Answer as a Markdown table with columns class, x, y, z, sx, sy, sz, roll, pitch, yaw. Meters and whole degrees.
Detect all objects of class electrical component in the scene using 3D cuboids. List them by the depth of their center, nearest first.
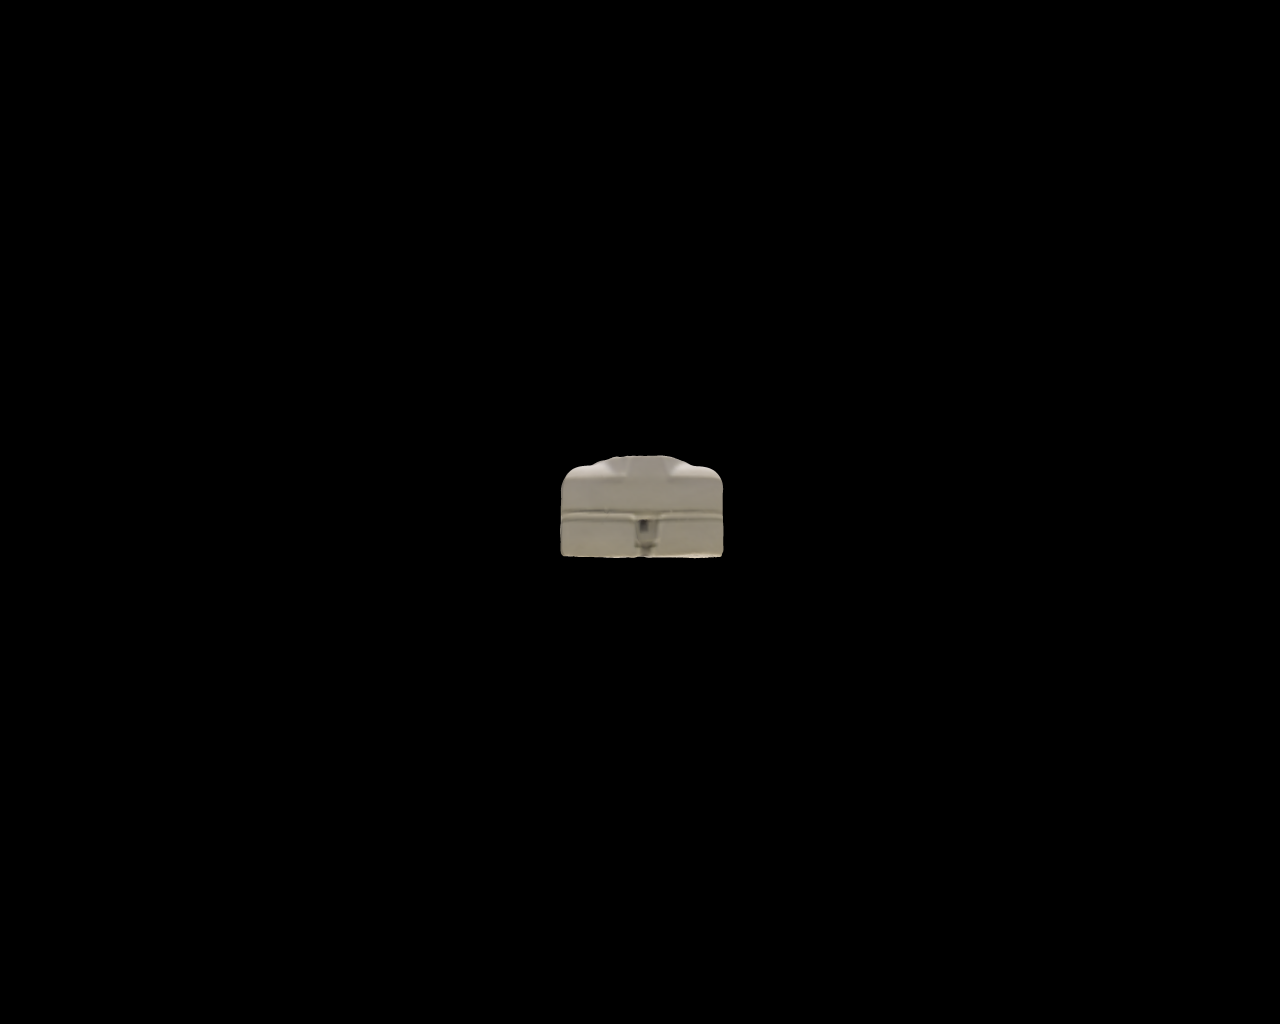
| class | x | y | z | sx | sy | sz | roll | pitch | yaw |
| --- | --- | --- | --- | --- | --- | --- | --- | --- | --- |
| electrical component | 0.001 | -0.003 | 0.650 | 0.095 | 0.059 | 0.053 | 0 | -4 | -7 |
